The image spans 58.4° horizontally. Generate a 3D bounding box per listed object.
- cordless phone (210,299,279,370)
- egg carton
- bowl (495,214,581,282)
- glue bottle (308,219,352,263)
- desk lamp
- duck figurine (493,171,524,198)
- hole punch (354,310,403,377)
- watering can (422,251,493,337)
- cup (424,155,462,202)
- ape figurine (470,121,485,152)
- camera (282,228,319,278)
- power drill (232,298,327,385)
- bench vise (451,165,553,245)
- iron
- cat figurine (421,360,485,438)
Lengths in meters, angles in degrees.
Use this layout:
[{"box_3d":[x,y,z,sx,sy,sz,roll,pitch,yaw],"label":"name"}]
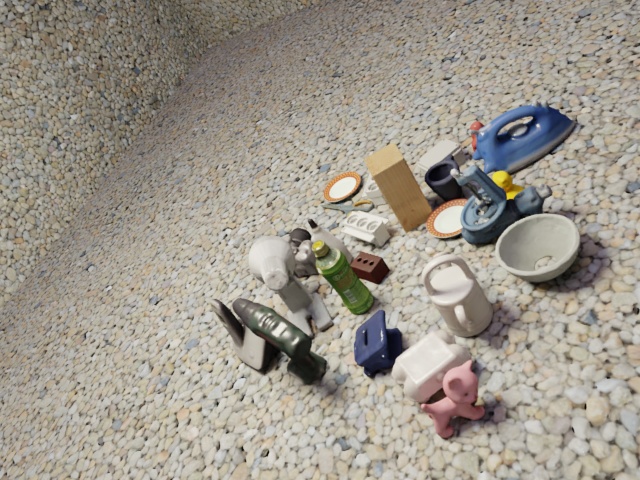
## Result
[{"box_3d":[-0.194,0.225,1.405,0.147,0.186,0.094,15,59,48],"label":"cordless phone"},{"box_3d":[0.219,0.249,1.128,0.150,0.070,0.107,-38,35,-2],"label":"egg carton"},{"box_3d":[0.453,0.029,1.178,0.167,0.075,0.167,-23,37,19],"label":"bowl"},{"box_3d":[0.014,0.005,1.491,0.078,0.174,0.037,-9,44,33],"label":"glue bottle"},{"box_3d":[-0.080,0.110,1.415,0.118,0.214,0.202,-35,35,2],"label":"desk lamp"},{"box_3d":[0.438,-0.121,1.353,0.077,0.086,0.104,-28,36,12],"label":"duck figurine"},{"box_3d":[0.115,0.220,1.230,0.101,0.091,0.108,-22,38,20],"label":"hole punch"},{"box_3d":[0.266,0.097,1.154,0.101,0.195,0.172,-38,35,-2],"label":"watering can"},{"box_3d":[0.330,-0.152,1.472,0.091,0.095,0.118,-1,48,40],"label":"cup"},{"box_3d":[0.432,-0.281,1.537,0.078,0.092,0.076,-44,36,-11],"label":"ape figurine"},{"box_3d":[-0.062,0.024,1.596,0.142,0.101,0.137,-10,43,33],"label":"camera"},{"box_3d":[-0.083,0.228,1.287,0.228,0.209,0.076,17,61,49],"label":"power drill"},{"box_3d":[0.385,-0.100,1.256,0.207,0.220,0.121,-30,36,10],"label":"bench vise"},{"box_3d":[0.500,-0.276,1.430,0.258,0.142,0.118,-29,36,10],"label":"iron"},{"box_3d":[0.239,0.280,1.032,0.128,0.118,0.067,-34,35,3],"label":"cat figurine"}]
